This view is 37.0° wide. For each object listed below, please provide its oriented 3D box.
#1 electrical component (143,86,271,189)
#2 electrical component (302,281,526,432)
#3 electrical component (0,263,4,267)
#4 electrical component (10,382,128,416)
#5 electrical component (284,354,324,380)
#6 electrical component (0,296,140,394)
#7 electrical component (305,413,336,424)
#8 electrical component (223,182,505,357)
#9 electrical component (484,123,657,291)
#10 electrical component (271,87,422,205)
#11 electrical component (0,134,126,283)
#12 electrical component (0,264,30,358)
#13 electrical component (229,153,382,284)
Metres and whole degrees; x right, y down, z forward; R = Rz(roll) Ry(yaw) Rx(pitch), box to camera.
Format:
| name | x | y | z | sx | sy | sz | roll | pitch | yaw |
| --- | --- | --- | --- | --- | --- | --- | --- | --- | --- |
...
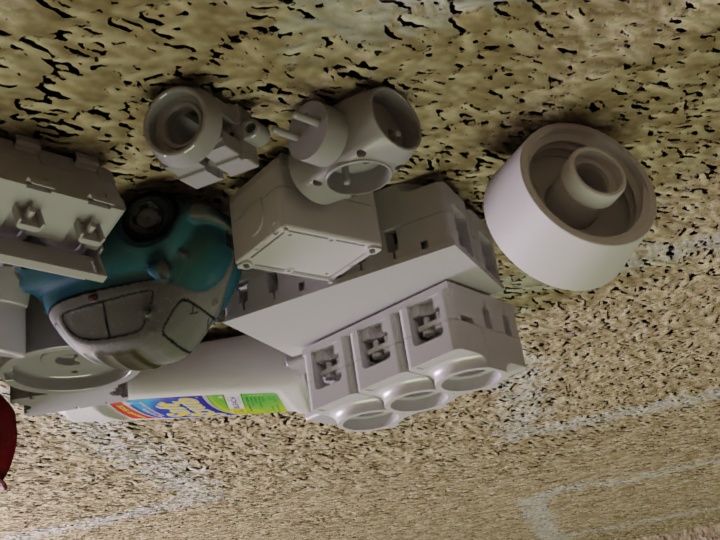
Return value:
| name | x | y | z | sx | sy | sz | roll | pitch | yaw |
| --- | --- | --- | --- | --- | --- | --- | --- | --- | --- |
| electrical component | -0.094 | -0.078 | 0.626 | 0.066 | 0.048 | 0.055 | -18 | 162 | 18 |
| electrical component | 0.041 | 0.073 | 0.836 | 0.150 | 0.061 | 0.089 | -27 | 150 | 34 |
| electrical component | -0.251 | -0.016 | 0.716 | 0.046 | 0.040 | 0.040 | -32 | 148 | 31 |
| electrical component | -0.249 | 0.085 | 0.922 | 0.089 | 0.055 | 0.050 | -9 | 156 | -1 |
| electrical component | -0.019 | 0.057 | 0.935 | 0.061 | 0.061 | 0.096 | -21 | 154 | 25 |
| electrical component | -0.228 | 0.052 | 0.847 | 0.108 | 0.060 | 0.108 | -8 | 156 | -3 |
| electrical component | -0.015 | 0.115 | 1.061 | 0.047 | 0.065 | 0.077 | -28 | 150 | 36 |
| electrical component | 0.000 | 0.000 | 0.815 | 0.186 | 0.060 | 0.105 | -19 | 155 | 20 |
| electrical component | 0.143 | -0.048 | 0.709 | 0.108 | 0.108 | 0.060 | 1 | 148 | -21 |
| electrical component | -0.017 | -0.079 | 0.652 | 0.079 | 0.044 | 0.077 | 15 | 147 | -42 |
| electrical component | -0.207 | -0.042 | 0.639 | 0.121 | 0.078 | 0.063 | 15 | 125 | -43 |
| electrical component | -0.258 | 0.028 | 0.776 | 0.044 | 0.065 | 0.044 | 7 | 168 | 1 |
| electrical component | -0.032 | -0.034 | 0.726 | 0.096 | 0.061 | 0.062 | 10 | 150 | -37 |
